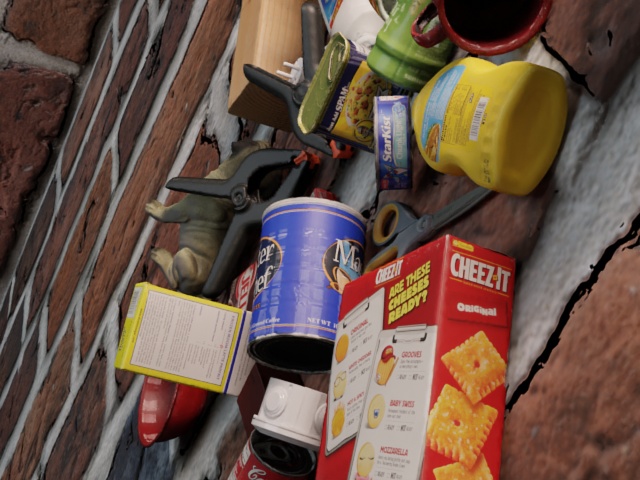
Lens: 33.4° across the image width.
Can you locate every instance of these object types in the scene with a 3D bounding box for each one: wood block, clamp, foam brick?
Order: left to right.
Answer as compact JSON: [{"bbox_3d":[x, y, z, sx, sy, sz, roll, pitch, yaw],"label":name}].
[{"bbox_3d":[-0.093,-0.052,1.258,0.210,0.036,0.165,-39,65,23],"label":"clamp"},{"bbox_3d":[-0.046,0.168,1.073,0.053,0.051,0.078,-64,23,20],"label":"foam brick"},{"bbox_3d":[-0.050,-0.253,1.342,0.091,0.090,0.206,-42,38,55],"label":"wood block"},{"bbox_3d":[-0.007,-0.167,1.147,0.171,0.039,0.120,53,128,19],"label":"clamp"}]

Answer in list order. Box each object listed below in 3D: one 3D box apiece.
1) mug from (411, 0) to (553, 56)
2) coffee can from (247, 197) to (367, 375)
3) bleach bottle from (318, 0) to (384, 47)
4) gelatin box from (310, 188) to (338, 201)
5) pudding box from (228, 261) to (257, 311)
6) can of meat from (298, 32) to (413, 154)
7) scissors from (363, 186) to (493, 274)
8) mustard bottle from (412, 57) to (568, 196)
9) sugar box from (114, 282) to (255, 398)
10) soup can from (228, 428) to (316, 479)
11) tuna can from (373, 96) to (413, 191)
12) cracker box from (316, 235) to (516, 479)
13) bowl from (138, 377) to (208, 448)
[{"bbox_3d":[0.123,-0.200,0.870,0.117,0.093,0.081,-39,27,15],"label":"mug"},{"bbox_3d":[-0.011,0.044,1.010,0.103,0.102,0.140,-39,40,55],"label":"coffee can"},{"bbox_3d":[0.040,-0.282,1.183,0.103,0.068,0.251,-56,30,35],"label":"bleach bottle"},{"bbox_3d":[-0.007,0.001,1.131,0.089,0.030,0.073,-60,25,31],"label":"gelatin box"},{"bbox_3d":[-0.077,0.086,1.227,0.090,0.039,0.113,-40,39,55],"label":"pudding box"},{"bbox_3d":[0.038,-0.142,1.053,0.102,0.083,0.057,-65,23,20],"label":"can of meat"},{"bbox_3d":[0.090,-0.024,0.933,0.202,0.016,0.096,-50,31,45],"label":"scissors"},{"bbox_3d":[0.121,-0.097,0.852,0.192,0.058,0.096,-148,71,-68],"label":"mustard bottle"},{"bbox_3d":[-0.118,0.111,1.121,0.048,0.176,0.093,-5,69,66],"label":"sugar box"},{"bbox_3d":[-0.055,0.237,1.023,0.102,0.068,0.068,-63,24,25],"label":"soup can"},{"bbox_3d":[0.066,-0.087,0.963,0.086,0.034,0.086,-1,-90,-86],"label":"tuna can"},{"bbox_3d":[0.069,0.123,0.803,0.164,0.072,0.213,-30,46,59],"label":"cracker box"},{"bbox_3d":[-0.185,0.194,1.386,0.162,0.055,0.162,-50,32,46],"label":"bowl"}]
